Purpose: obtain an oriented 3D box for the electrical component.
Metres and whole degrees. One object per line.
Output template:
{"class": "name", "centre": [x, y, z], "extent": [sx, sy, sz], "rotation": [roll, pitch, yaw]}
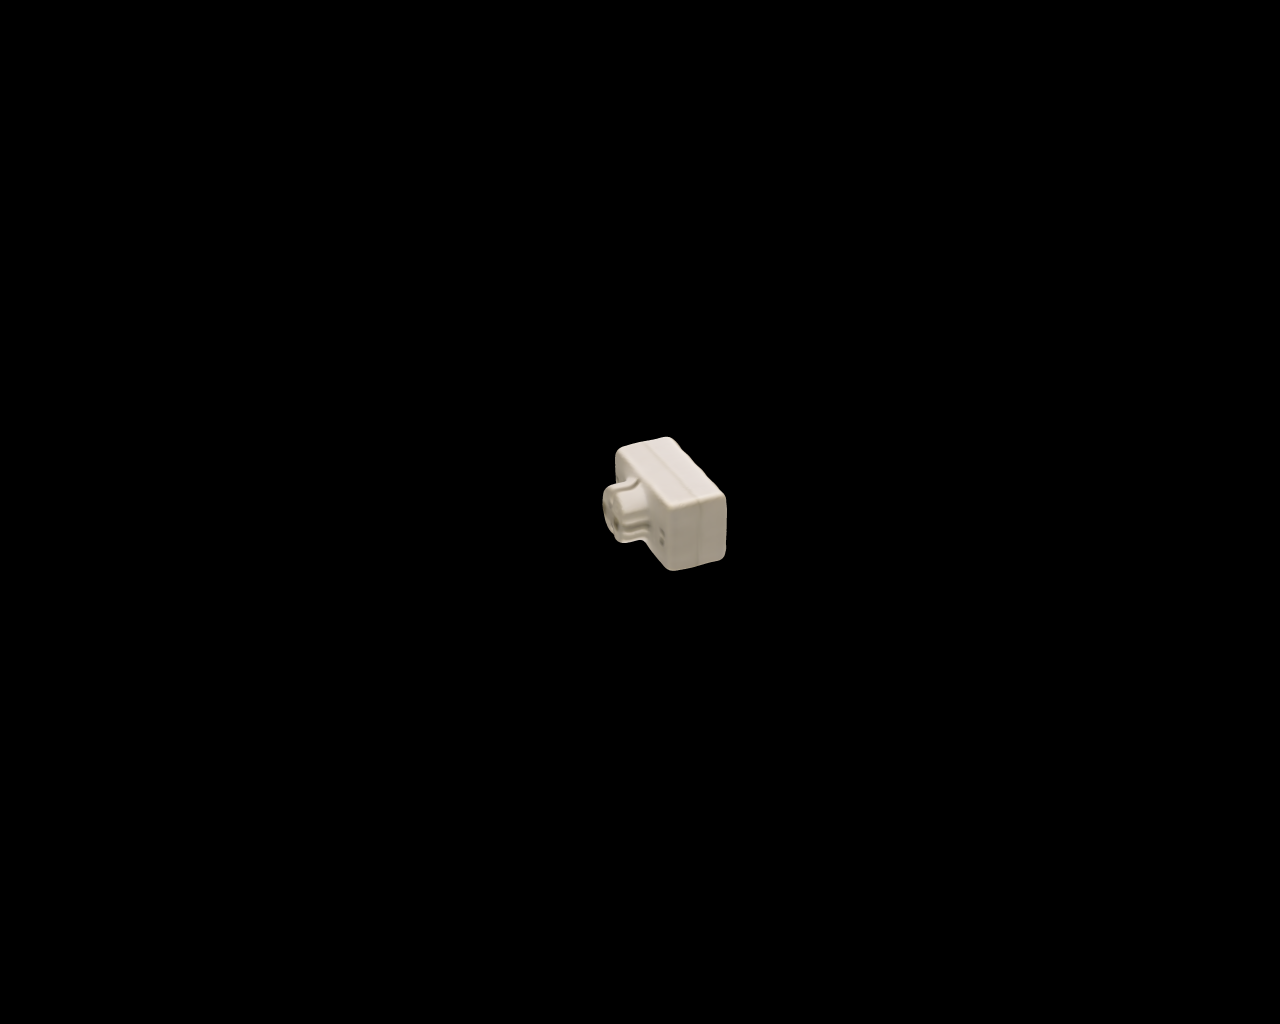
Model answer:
{"class": "electrical component", "centre": [0.001, -0.003, 0.650], "extent": [0.076, 0.047, 0.083], "rotation": [-12, 33, -19]}
